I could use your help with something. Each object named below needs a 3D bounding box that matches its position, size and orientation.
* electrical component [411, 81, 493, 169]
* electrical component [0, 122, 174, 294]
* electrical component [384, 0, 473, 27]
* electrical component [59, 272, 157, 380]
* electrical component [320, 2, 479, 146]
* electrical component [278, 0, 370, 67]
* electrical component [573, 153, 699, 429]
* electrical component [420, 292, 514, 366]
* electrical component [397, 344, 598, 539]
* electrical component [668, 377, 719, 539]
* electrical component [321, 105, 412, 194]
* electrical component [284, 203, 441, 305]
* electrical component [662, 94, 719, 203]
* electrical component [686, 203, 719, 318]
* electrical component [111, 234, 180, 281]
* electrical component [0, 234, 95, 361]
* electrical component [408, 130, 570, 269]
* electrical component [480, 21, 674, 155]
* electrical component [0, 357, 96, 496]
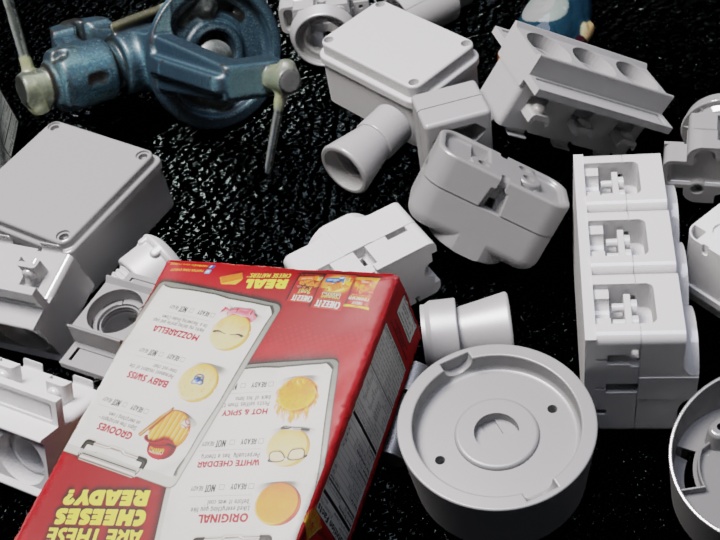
[{"bbox_3d":[0.063,-0.100,0.778,0.047,0.083,0.075,-15,47,-3],"label":"electrical component"},{"bbox_3d":[-0.215,-0.048,0.801,0.109,0.056,0.108,19,54,26],"label":"electrical component"},{"bbox_3d":[0.066,-0.231,0.927,0.081,0.043,0.043,-30,49,-17],"label":"electrical component"},{"bbox_3d":[-0.150,0.044,0.698,0.042,0.063,0.081,14,51,24],"label":"electrical component"},{"bbox_3d":[0.032,-0.158,0.856,0.078,0.057,0.113,-39,53,-24],"label":"electrical component"},{"bbox_3d":[-0.030,-0.210,0.917,0.078,0.058,0.057,-6,44,5],"label":"electrical component"},{"bbox_3d":[0.164,0.011,0.651,0.062,0.089,0.150,-2,47,9],"label":"electrical component"},{"bbox_3d":[0.067,0.039,0.675,0.055,0.045,0.045,-7,47,5],"label":"electrical component"},{"bbox_3d":[0.078,0.102,0.603,0.108,0.060,0.108,-5,47,6],"label":"electrical component"},{"bbox_3d":[0.214,0.107,0.570,0.099,0.064,0.099,-5,47,6],"label":"electrical component"},{"bbox_3d":[0.008,-0.094,0.809,0.044,0.044,0.065,27,58,31],"label":"electrical component"},{"bbox_3d":[0.000,0.000,0.720,0.089,0.050,0.055,-27,49,-14],"label":"electrical component"},{"bbox_3d":[0.252,-0.085,0.747,0.078,0.058,0.057,5,52,15],"label":"electrical component"},{"bbox_3d":[0.267,-0.014,0.677,0.113,0.057,0.078,-35,51,-20],"label":"electrical component"},{"bbox_3d":[-0.153,0.009,0.746,0.062,0.048,0.048,-40,53,-16],"label":"electrical component"},{"bbox_3d":[-0.249,0.014,0.731,0.121,0.078,0.063,10,60,19],"label":"electrical component"},{"bbox_3d":[0.083,-0.044,0.718,0.095,0.059,0.053,25,24,-5],"label":"electrical component"},{"bbox_3d":[0.151,-0.124,0.763,0.121,0.063,0.078,10,38,-29],"label":"electrical component"},{"bbox_3d":[-0.222,0.090,0.668,0.121,0.078,0.063,14,30,23],"label":"electrical component"}]
